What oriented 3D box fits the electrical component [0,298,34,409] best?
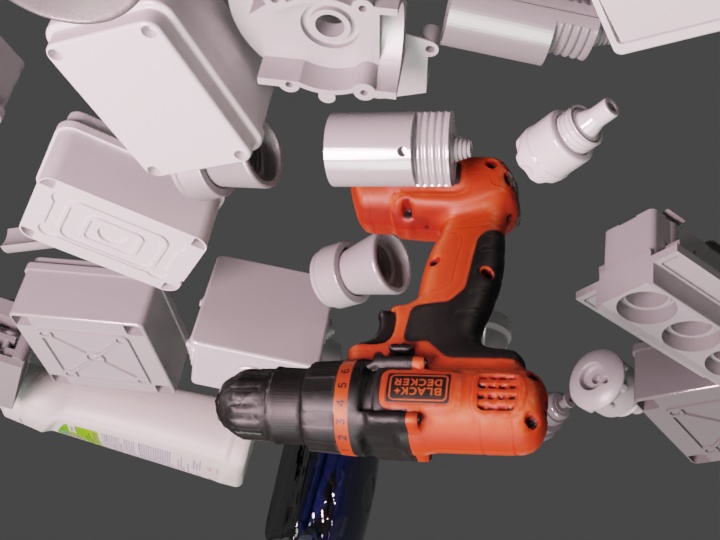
[{"bbox_3d":[-0.345,0.049,0.883,0.150,0.061,0.089,19,145,-12],"label":"electrical component"}]

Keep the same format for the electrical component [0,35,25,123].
[{"bbox_3d":[-0.270,-0.124,0.611,0.109,0.056,0.108,-8,142,26],"label":"electrical component"}]

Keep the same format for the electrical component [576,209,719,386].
[{"bbox_3d":[0.208,0.018,0.675,0.121,0.063,0.079,29,142,-25],"label":"electrical component"}]

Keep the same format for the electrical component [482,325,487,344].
[{"bbox_3d":[0.064,0.039,0.736,0.044,0.077,0.079,7,147,7],"label":"electrical component"}]

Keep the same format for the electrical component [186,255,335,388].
[{"bbox_3d":[-0.069,0.044,0.763,0.100,0.099,0.048,12,134,-1],"label":"electrical component"}]

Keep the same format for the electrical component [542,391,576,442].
[{"bbox_3d":[0.143,0.116,0.859,0.040,0.040,0.078,26,144,-20],"label":"electrical component"}]

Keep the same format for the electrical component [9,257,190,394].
[{"bbox_3d":[-0.199,0.045,0.839,0.109,0.056,0.108,4,146,10],"label":"electrical component"}]

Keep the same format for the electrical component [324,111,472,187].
[{"bbox_3d":[0.024,-0.069,0.618,0.081,0.043,0.043,1,145,15],"label":"electrical component"}]

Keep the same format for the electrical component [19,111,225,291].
[{"bbox_3d":[-0.152,-0.043,0.695,0.113,0.057,0.078,23,144,-17],"label":"electrical component"}]

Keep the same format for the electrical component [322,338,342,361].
[{"bbox_3d":[-0.049,0.097,0.876,0.074,0.052,0.138,24,145,-19],"label":"electrical component"}]

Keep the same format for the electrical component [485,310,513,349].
[{"bbox_3d":[0.089,0.058,0.783,0.040,0.046,0.040,8,146,5],"label":"electrical component"}]

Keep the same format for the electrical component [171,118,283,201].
[{"bbox_3d":[-0.081,-0.067,0.651,0.055,0.045,0.045,-9,141,27],"label":"electrical component"}]

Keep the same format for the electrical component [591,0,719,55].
[{"bbox_3d":[0.132,-0.138,0.470,0.062,0.061,0.096,-9,141,28],"label":"electrical component"}]

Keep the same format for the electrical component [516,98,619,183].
[{"bbox_3d":[0.116,-0.074,0.593,0.035,0.035,0.061,29,140,-24],"label":"electrical component"}]

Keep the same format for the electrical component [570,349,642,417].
[{"bbox_3d":[0.191,0.090,0.804,0.062,0.048,0.048,29,143,-35],"label":"electrical component"}]

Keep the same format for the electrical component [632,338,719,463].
[{"bbox_3d":[0.266,0.086,0.764,0.109,0.056,0.109,-17,137,35],"label":"electrical component"}]

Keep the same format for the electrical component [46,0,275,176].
[{"bbox_3d":[-0.106,-0.109,0.585,0.078,0.057,0.113,-7,142,25],"label":"electrical component"}]

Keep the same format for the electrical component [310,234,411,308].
[{"bbox_3d":[0.000,0.000,0.726,0.055,0.045,0.045,-16,138,35],"label":"electrical component"}]

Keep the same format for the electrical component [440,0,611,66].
[{"bbox_3d":[0.083,-0.123,0.522,0.081,0.043,0.043,12,146,0],"label":"electrical component"}]
